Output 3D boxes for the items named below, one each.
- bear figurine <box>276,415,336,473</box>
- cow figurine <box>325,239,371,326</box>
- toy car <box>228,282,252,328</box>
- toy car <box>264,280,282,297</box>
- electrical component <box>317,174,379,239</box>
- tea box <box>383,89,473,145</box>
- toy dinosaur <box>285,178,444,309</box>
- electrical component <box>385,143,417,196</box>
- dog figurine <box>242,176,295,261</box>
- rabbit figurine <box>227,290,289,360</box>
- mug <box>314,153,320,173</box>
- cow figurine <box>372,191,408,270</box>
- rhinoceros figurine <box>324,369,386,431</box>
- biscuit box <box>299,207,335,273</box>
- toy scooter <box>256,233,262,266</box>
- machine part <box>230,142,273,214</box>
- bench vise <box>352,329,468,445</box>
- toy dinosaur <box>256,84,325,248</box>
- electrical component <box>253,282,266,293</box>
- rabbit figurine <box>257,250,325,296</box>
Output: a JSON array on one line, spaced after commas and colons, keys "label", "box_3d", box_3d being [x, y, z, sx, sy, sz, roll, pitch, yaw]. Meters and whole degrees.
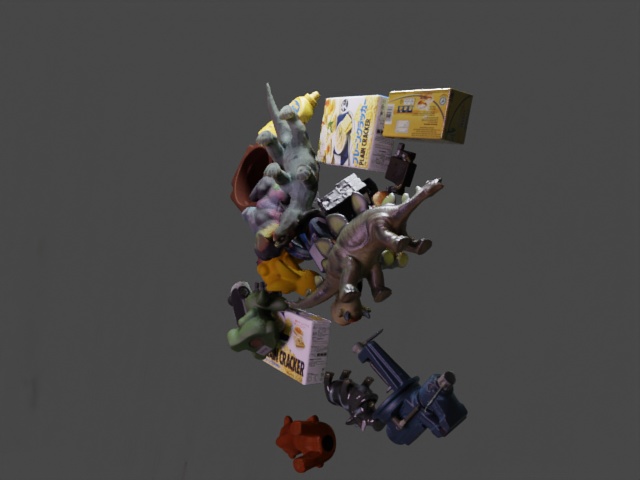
[{"label": "bear figurine", "box_3d": [-0.056, 0.489, 1.313, 0.196, 0.132, 0.120, -15, 73, 47]}, {"label": "cow figurine", "box_3d": [0.065, 0.102, 1.214, 0.127, 0.085, 0.194, -144, 57, -60]}, {"label": "toy car", "box_3d": [-0.230, 0.223, 1.640, 0.073, 0.056, 0.202, -41, 56, 37]}, {"label": "toy car", "box_3d": [-0.146, 0.196, 1.526, 0.089, 0.053, 0.202, -122, 47, -66]}, {"label": "electrical component", "box_3d": [0.070, -0.076, 1.185, 0.058, 0.134, 0.114, 51, 170, 40]}, {"label": "tea box", "box_3d": [0.209, -0.243, 1.063, 0.170, 0.068, 0.098, 20, 104, 52]}, {"label": "toy dinosaur", "box_3d": [0.072, 0.032, 1.084, 0.471, 0.105, 0.199, -47, 44, 28]}, {"label": "electrical component", "box_3d": [0.168, -0.147, 1.130, 0.078, 0.045, 0.102, 42, 120, 46]}, {"label": "dog figurine", "box_3d": [-0.114, -0.054, 1.344, 0.191, 0.108, 0.219, -62, 25, 13]}, {"label": "rabbit figurine", "box_3d": [-0.162, 0.193, 1.388, 0.159, 0.121, 0.170, -51, 32, 31]}, {"label": "mug", "box_3d": [-0.062, -0.216, 1.413, 0.107, 0.109, 0.080, -107, 34, -46]}, {"label": "cow figurine", "box_3d": [0.129, -0.017, 1.155, 0.098, 0.068, 0.167, -23, 69, 56]}, {"label": "rhinoceros figurine", "box_3d": [0.075, 0.355, 1.186, 0.190, 0.073, 0.112, 14, 97, 54]}, {"label": "biscuit box", "box_3d": [-0.003, -0.004, 1.339, 0.203, 0.063, 0.059, 57, 131, 40]}, {"label": "toy scooter", "box_3d": [-0.139, 0.015, 1.506, 0.135, 0.075, 0.183, 7, 81, 48]}, {"label": "machine part", "box_3d": [-0.162, -0.168, 1.530, 0.201, 0.087, 0.201, -61, 39, 13]}, {"label": "bench vise", "box_3d": [0.154, 0.278, 1.028, 0.241, 0.129, 0.223, 48, 145, 24]}, {"label": "toy dinosaur", "box_3d": [-0.057, -0.176, 1.279, 0.131, 0.192, 0.405, -13, 60, 12]}, {"label": "electrical component", "box_3d": [-0.179, 0.171, 1.601, 0.063, 0.021, 0.094, -11, 79, 54]}, {"label": "rabbit figurine", "box_3d": [-0.065, 0.087, 1.364, 0.173, 0.162, 0.121, 25, 97, 34]}]
